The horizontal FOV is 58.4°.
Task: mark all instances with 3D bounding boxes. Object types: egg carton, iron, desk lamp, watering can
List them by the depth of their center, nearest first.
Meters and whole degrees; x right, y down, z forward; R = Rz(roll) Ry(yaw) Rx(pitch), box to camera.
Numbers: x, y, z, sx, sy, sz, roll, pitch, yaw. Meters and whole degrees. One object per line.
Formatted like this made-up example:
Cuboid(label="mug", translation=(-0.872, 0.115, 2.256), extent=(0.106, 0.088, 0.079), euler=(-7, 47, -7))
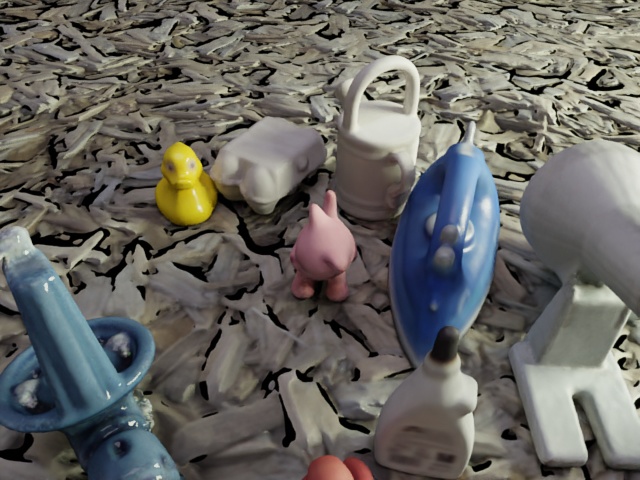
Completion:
Cuboid(label="desk lamp", translation=(0.240, 0.050, 0.485), extent=(0.118, 0.214, 0.203), euler=(1, 43, -1))
Cuboid(label="iron", translation=(0.134, -0.005, 0.594), extent=(0.118, 0.141, 0.258), euler=(11, 44, 11))
Cuboid(label="watering can", translation=(0.064, -0.131, 0.688), extent=(0.101, 0.194, 0.172), euler=(-33, 53, -32))
Cuboid(label="egg carton", translation=(-0.063, -0.100, 0.742), extent=(0.107, 0.069, 0.150), euler=(24, 47, 22))

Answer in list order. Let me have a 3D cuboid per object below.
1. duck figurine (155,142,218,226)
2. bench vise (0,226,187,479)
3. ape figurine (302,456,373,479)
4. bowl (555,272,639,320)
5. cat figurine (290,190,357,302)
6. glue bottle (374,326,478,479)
Cuboid(label="duck figurine", translation=(-0.168, -0.081, 0.706), extent=(0.077, 0.086, 0.104), euler=(-8, 44, -10))
Cuboid(label="bench vise", translation=(-0.157, 0.101, 0.413), extent=(0.206, 0.220, 0.122), euler=(25, 48, 23))
Cuboid(label="ape figurine", translation=(0.008, 0.189, 0.417), extent=(0.078, 0.092, 0.076), euler=(-12, 45, -14))
Cuboid(label="bowl", translation=(0.320, 0.029, 0.613), extent=(0.167, 0.075, 0.167), euler=(1, 43, -1))
Cuboid(label="cat figurine", translation=(0.006, 0.002, 0.599), extent=(0.067, 0.118, 0.128), euler=(6, 43, 4))
Cuboid(label="glue bottle", translation=(0.085, 0.122, 0.432), extent=(0.078, 0.173, 0.037), euler=(9, 43, 8))
